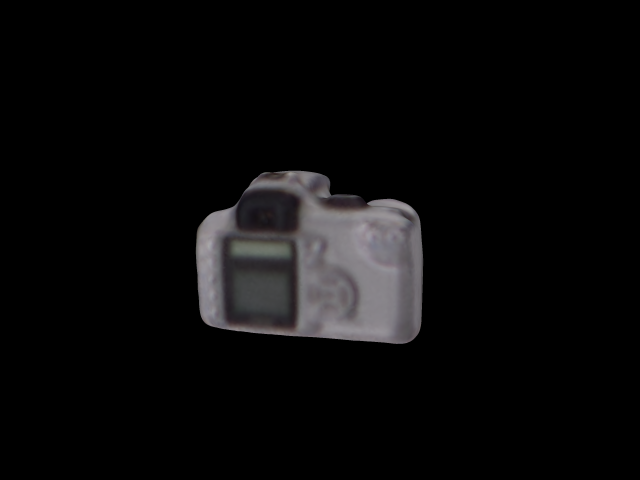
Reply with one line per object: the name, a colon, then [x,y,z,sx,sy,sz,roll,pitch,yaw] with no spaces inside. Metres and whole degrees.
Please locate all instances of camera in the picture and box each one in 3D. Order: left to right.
camera: [0.004,0.001,0.400,0.143,0.101,0.137,3,10,15]
